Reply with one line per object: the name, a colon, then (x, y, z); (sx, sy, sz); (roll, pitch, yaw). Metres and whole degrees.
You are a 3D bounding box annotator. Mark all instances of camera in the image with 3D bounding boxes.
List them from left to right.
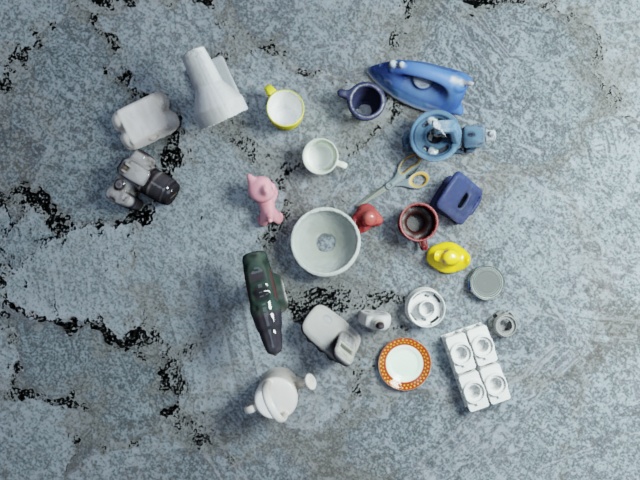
camera: (-0.419, -0.128, 1.372); (0.137, 0.100, 0.143); (31, 89, 0)

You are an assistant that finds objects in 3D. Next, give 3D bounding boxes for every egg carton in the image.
egg carton: (-0.422, -0.288, 1.390); (0.150, 0.069, 0.107); (-27, 89, -1)

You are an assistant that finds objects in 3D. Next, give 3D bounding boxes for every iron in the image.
iron: (0.238, -0.386, 1.361); (0.258, 0.141, 0.119); (16, 89, 0)

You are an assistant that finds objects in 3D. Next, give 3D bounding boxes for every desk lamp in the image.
desk lamp: (-0.249, -0.345, 1.320); (0.118, 0.213, 0.203); (-25, 89, 0)

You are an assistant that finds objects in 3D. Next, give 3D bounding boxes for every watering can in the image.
watering can: (-0.095, 0.357, 1.322); (0.101, 0.194, 0.173); (42, 89, 1)

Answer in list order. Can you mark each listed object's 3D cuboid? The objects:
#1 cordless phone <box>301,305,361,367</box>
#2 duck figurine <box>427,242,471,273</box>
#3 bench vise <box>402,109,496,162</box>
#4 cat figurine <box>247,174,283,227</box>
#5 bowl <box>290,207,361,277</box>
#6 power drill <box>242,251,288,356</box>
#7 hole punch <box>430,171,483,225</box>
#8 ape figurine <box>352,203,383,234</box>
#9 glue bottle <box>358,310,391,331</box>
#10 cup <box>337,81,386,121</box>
cordless phone: (0.025, 0.228, 1.329); (0.147, 0.185, 0.094); (36, 89, 0)
duck figurine: (0.316, 0.043, 1.383); (0.104, 0.086, 0.077); (9, 89, 0)
bench vise: (0.303, -0.256, 1.320); (0.207, 0.219, 0.121); (-19, 89, 0)
cat figurine: (-0.133, -0.098, 1.366); (0.067, 0.117, 0.128); (-14, 89, 0)
bowl: (0.013, 0.005, 1.387); (0.167, 0.074, 0.167); (0, 89, 0)
power drill: (-0.121, 0.138, 1.317); (0.075, 0.208, 0.230); (-15, 89, 0)
hole punch: (0.335, -0.101, 1.383); (0.101, 0.091, 0.109); (32, 89, 0)
ape figurine: (0.115, -0.052, 1.380); (0.078, 0.092, 0.076); (9, 89, 0)
glue bottle: (0.132, 0.191, 1.336); (0.078, 0.173, 0.037); (6, 89, 0)
cup: (0.096, -0.329, 1.382); (0.117, 0.095, 0.092); (18, 89, 0)
